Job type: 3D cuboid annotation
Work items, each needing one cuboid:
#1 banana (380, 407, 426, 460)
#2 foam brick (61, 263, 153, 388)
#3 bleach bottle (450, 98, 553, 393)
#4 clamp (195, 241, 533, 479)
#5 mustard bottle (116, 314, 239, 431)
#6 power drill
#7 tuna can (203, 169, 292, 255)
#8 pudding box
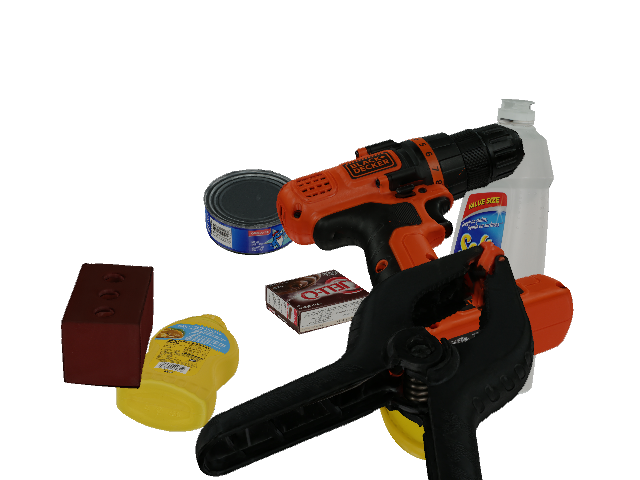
[{"bbox_3d":[0.094,0.176,1.128,0.069,0.037,0.198,11,24,-19],"label":"banana"},{"bbox_3d":[-0.145,0.058,0.736,0.053,0.051,0.078,4,29,-4],"label":"foam brick"},{"bbox_3d":[0.152,0.003,0.930,0.068,0.251,0.103,-2,14,-28],"label":"bleach bottle"},{"bbox_3d":[0.046,0.064,0.438,0.120,0.039,0.171,32,52,23],"label":"clamp"},{"bbox_3d":[-0.138,0.128,1.128,0.096,0.058,0.191,9,23,9],"label":"mustard bottle"},{"bbox_3d":[0.084,0.000,0.697,0.184,0.057,0.188,-19,43,-13],"label":"power drill"},{"bbox_3d":[-0.059,-0.025,0.937,0.086,0.034,0.086,1,38,-1],"label":"tuna can"},{"bbox_3d":[-0.003,0.080,1.405,0.113,0.039,0.090,-14,26,-28],"label":"pudding box"}]
